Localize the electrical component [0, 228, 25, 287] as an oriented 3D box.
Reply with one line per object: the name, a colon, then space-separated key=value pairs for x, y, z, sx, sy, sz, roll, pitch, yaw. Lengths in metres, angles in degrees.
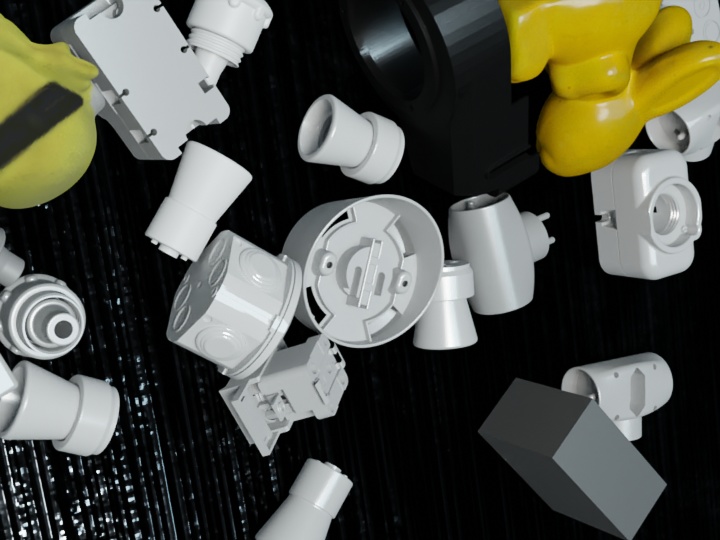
electrical component: x=-0.210 y=-0.014 z=0.575 sx=0.062 sy=0.048 sz=0.048 roll=39 pitch=75 yaw=-35

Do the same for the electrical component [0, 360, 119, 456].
electrical component: x=-0.170 y=0.079 z=0.608 sx=0.055 sy=0.045 sz=0.045 roll=20 pitch=85 yaw=-32

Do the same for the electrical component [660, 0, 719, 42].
electrical component: x=0.234 y=-0.179 z=0.820 sx=0.080 sy=0.051 sz=0.080 roll=-4 pitch=97 yaw=-31

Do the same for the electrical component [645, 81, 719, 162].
electrical component: x=0.262 y=-0.112 z=0.843 sx=0.077 sy=0.043 sz=0.079 roll=-33 pitch=147 yaw=-25

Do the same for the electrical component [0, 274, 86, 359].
electrical component: x=-0.172 y=0.028 z=0.591 sx=0.048 sy=0.062 sz=0.048 roll=-4 pitch=98 yaw=-31

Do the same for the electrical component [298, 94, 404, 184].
electrical component: x=-0.005 y=-0.083 z=0.690 sx=0.055 sy=0.045 sz=0.045 roll=18 pitch=86 yaw=-32

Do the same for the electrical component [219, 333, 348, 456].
electrical component: x=-0.045 y=0.071 z=0.664 sx=0.042 sy=0.064 sz=0.081 roll=62 pitch=25 yaw=-21

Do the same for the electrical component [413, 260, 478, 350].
electrical component: x=0.057 y=0.023 z=0.739 sx=0.045 sy=0.045 sz=0.055 roll=-9 pitch=99 yaw=-30

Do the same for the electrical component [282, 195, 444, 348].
electrical component: x=0.000 y=0.000 z=0.691 sx=0.099 sy=0.064 sz=0.099 roll=-4 pitch=97 yaw=-31

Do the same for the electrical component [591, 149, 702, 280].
electrical component: x=0.219 y=-0.043 z=0.821 sx=0.054 sy=0.059 sz=0.095 roll=-14 pitch=102 yaw=-29

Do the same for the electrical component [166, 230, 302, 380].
electrical component: x=-0.075 y=0.020 z=0.640 sx=0.051 sy=0.080 sz=0.080 roll=30 pitch=80 yaw=-24

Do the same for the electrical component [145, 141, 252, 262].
electrical component: x=-0.099 y=-0.038 z=0.641 sx=0.044 sy=0.044 sz=0.065 roll=32 pitch=84 yaw=-30

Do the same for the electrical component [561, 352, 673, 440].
electrical component: x=0.200 y=0.108 z=0.835 sx=0.077 sy=0.043 sz=0.079 roll=-7 pitch=99 yaw=-30

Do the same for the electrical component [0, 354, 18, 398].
electrical component: x=-0.224 y=0.064 z=0.556 sx=0.083 sy=0.076 sz=0.047 roll=-35 pitch=112 yaw=-24

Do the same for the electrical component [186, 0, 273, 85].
electrical component: x=-0.083 y=-0.138 z=0.638 sx=0.048 sy=0.048 sz=0.062 roll=22 pitch=91 yaw=-31

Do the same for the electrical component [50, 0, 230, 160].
electrical component: x=-0.126 y=-0.111 z=0.608 sx=0.050 sy=0.056 sz=0.089 roll=-42 pitch=114 yaw=-21

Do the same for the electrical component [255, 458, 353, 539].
electrical component: x=-0.034 y=0.157 z=0.701 sx=0.044 sy=0.044 sz=0.065 roll=40 pitch=70 yaw=-28

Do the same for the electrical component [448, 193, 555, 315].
electrical component: x=0.107 y=-0.018 z=0.765 sx=0.079 sy=0.043 sz=0.077 roll=-23 pitch=107 yaw=-27
